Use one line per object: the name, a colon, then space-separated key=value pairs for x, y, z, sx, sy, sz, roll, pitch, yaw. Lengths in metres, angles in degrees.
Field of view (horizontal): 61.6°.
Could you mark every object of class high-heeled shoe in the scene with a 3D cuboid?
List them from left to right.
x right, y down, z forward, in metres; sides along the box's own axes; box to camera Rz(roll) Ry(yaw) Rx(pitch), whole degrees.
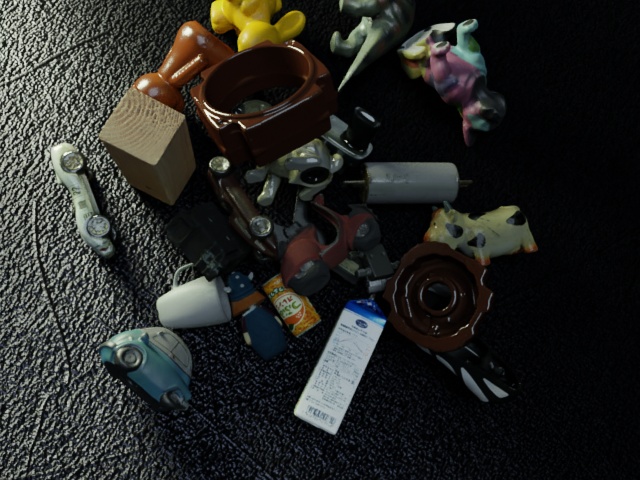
high-heeled shoe: x=0.230 y=0.157 z=0.889 sx=0.086 sy=0.145 sz=0.248 roll=-27 pitch=89 yaw=-28

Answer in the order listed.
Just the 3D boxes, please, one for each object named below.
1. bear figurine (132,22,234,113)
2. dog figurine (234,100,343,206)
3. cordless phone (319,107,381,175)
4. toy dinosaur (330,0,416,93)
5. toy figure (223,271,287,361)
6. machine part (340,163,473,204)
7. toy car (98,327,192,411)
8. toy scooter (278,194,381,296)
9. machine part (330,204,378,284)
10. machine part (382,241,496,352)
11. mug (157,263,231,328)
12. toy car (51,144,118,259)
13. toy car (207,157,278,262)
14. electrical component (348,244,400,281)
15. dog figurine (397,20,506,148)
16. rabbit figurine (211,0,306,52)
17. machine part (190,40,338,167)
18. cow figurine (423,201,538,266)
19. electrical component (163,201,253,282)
bear figurine: x=-0.239 y=-0.275 z=0.943 sx=0.131 sy=0.120 sz=0.196 roll=28 pitch=103 yaw=-43
dog figurine: x=-0.056 y=-0.173 z=0.916 sx=0.172 sy=0.121 sz=0.190 roll=-6 pitch=62 yaw=-4
cordless phone: x=0.030 y=-0.197 z=0.920 sx=0.146 sy=0.184 sz=0.089 roll=36 pitch=79 yaw=0
toy dinosaur: x=0.123 y=-0.457 z=1.033 sx=0.192 sy=0.131 sz=0.404 roll=4 pitch=83 yaw=-8
toy figure: x=-0.111 y=0.124 z=0.891 sx=0.064 sy=0.058 sz=0.154 roll=-16 pitch=72 yaw=-55
machine part: x=0.159 y=-0.103 z=0.973 sx=0.243 sy=0.079 sz=0.079 roll=0 pitch=78 yaw=-10
toy car: x=-0.255 y=0.190 z=0.834 sx=0.161 sy=0.109 sz=0.103 roll=41 pitch=57 yaw=-7
toy scooter: x=-0.002 y=-0.003 z=0.885 sx=0.184 sy=0.075 sz=0.135 roll=-37 pitch=62 yaw=-1
machine part: x=0.058 y=0.003 z=0.947 sx=0.084 sy=0.039 sz=0.139 roll=29 pitch=70 yaw=-24
machine part: x=0.193 y=0.093 z=0.875 sx=0.180 sy=0.056 sz=0.179 roll=-7 pitch=74 yaw=24
mug: x=-0.210 y=0.094 z=0.872 sx=0.107 sy=0.081 sz=0.109 roll=-18 pitch=86 yaw=-3
toy car: x=-0.385 y=-0.062 z=0.881 sx=0.056 sy=0.073 sz=0.201 roll=-22 pitch=82 yaw=-16
toy car: x=-0.127 y=-0.046 z=0.864 sx=0.053 sy=0.089 sz=0.202 roll=-26 pitch=63 yaw=-18
electrical component: x=0.096 y=0.036 z=0.920 sx=0.094 sy=0.021 sz=0.063 roll=-10 pitch=66 yaw=-24
dog figurine: x=0.259 y=-0.290 z=1.024 sx=0.108 sy=0.192 sz=0.219 roll=-41 pitch=121 yaw=-18
rabbit figurine: x=-0.115 y=-0.382 z=0.974 sx=0.162 sy=0.122 sz=0.173 roll=6 pitch=55 yaw=-30
machine part: x=-0.090 y=-0.224 z=0.854 sx=0.201 sy=0.087 sz=0.202 roll=-29 pitch=52 yaw=-9
cow figurine: x=0.281 y=-0.016 z=0.971 sx=0.195 sy=0.085 sz=0.127 roll=-13 pitch=86 yaw=-9
electrical component: x=-0.173 y=-0.002 z=0.875 sx=0.058 sy=0.134 sz=0.115 roll=-42 pitch=89 yaw=17
